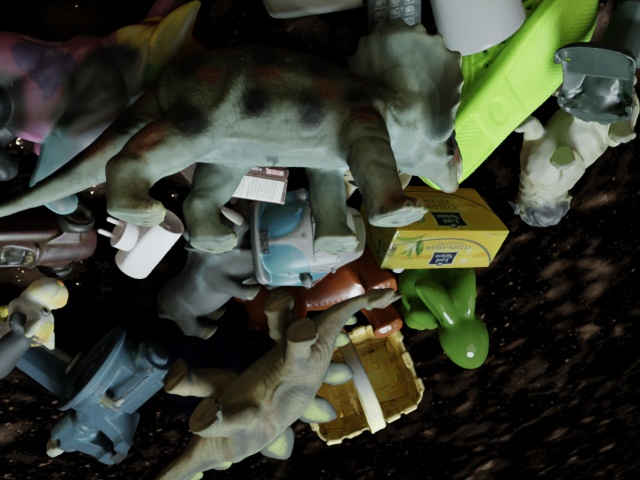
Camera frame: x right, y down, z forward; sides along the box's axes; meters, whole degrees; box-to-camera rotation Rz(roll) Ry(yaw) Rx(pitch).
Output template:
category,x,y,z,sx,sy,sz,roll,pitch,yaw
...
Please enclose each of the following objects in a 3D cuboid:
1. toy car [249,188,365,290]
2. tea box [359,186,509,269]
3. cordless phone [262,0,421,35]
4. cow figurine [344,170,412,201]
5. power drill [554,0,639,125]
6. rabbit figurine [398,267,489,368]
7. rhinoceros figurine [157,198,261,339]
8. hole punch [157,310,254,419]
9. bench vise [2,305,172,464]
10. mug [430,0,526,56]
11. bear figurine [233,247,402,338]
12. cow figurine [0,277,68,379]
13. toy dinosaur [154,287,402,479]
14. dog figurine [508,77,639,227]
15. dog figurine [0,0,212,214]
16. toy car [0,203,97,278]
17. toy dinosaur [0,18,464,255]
category,x,y,z,sx,sy,sz,roll,pitch,yaw
toy car,-0.001,-0.002,0.604,0.103,0.109,0.161,-1,-178,32
tea box,0.145,-0.018,0.704,0.169,0.098,0.068,0,130,-24
cordless phone,0.028,-0.197,0.499,0.147,0.089,0.184,-9,141,3
cow figurine,0.012,-0.100,0.572,0.195,0.127,0.085,21,83,-19
power drill,0.310,-0.238,0.540,0.207,0.086,0.231,-62,145,-19
rabbit figurine,0.193,0.095,0.774,0.121,0.170,0.158,-21,136,-4
rhinoceros figurine,-0.121,0.029,0.643,0.112,0.073,0.190,38,108,-6
hole punch,-0.157,0.164,0.740,0.142,0.116,0.092,-24,127,-1
bench vise,-0.319,0.175,0.684,0.223,0.129,0.240,-37,114,25
mug,0.130,-0.241,0.516,0.110,0.081,0.107,-19,126,20
bear figurine,-0.007,0.083,0.716,0.196,0.132,0.120,-22,133,-11
cow figurine,-0.338,0.107,0.556,0.167,0.098,0.068,-27,155,-10
toy dinosaur,-0.087,0.208,0.660,0.471,0.105,0.198,-37,135,8
dog figurine,0.333,-0.112,0.709,0.172,0.121,0.190,-26,149,7
dog figurine,-0.196,-0.144,0.449,0.219,0.109,0.191,-43,129,12
toy car,-0.320,0.007,0.529,0.202,0.053,0.089,-4,144,-52
toy dinosaur,-0.044,-0.092,0.430,0.405,0.192,0.131,4,159,-12
